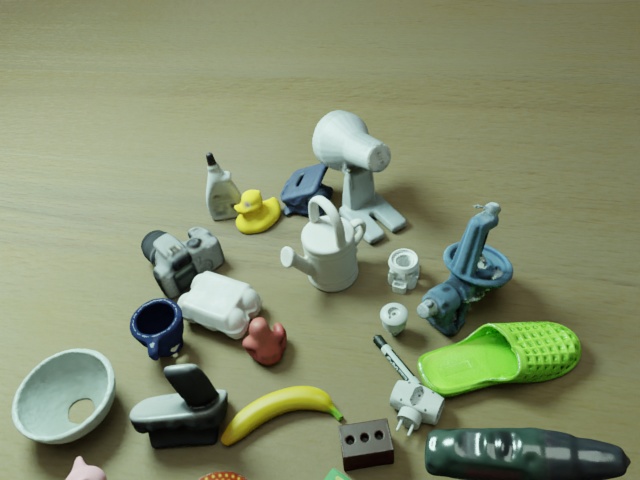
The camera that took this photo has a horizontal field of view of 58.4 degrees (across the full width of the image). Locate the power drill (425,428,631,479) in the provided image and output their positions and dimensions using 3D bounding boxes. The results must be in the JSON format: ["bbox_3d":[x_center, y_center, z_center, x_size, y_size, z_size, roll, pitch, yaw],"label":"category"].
[{"bbox_3d":[0.250,0.304,0.738,0.229,0.209,0.075,3,48,11],"label":"power drill"}]

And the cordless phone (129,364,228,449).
[{"bbox_3d":[-0.227,0.239,0.881,0.147,0.185,0.094,-9,46,0],"label":"cordless phone"}]

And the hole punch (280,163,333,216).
[{"bbox_3d":[-0.032,-0.114,1.249,0.101,0.091,0.109,9,49,16],"label":"hole punch"}]

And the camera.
[{"bbox_3d":[-0.289,0.020,1.153,0.143,0.101,0.136,-37,53,-25],"label":"camera"}]

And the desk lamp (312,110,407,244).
[{"bbox_3d":[0.084,-0.139,1.172,0.118,0.214,0.202,-29,50,-18],"label":"desk lamp"}]

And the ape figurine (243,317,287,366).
[{"bbox_3d":[-0.098,0.168,0.993,0.078,0.092,0.076,-10,47,-2],"label":"ape figurine"}]

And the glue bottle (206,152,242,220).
[{"bbox_3d":[-0.214,-0.117,1.220,0.078,0.173,0.037,-9,46,0],"label":"glue bottle"}]

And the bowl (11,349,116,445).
[{"bbox_3d":[-0.413,0.270,0.954,0.167,0.075,0.167,-4,47,4],"label":"bowl"}]

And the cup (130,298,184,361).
[{"bbox_3d":[-0.277,0.175,1.010,0.091,0.095,0.117,-9,47,-1],"label":"cup"}]

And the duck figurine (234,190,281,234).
[{"bbox_3d":[-0.137,-0.071,1.228,0.105,0.086,0.077,-27,49,-17],"label":"duck figurine"}]

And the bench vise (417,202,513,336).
[{"bbox_3d":[0.254,0.053,0.964,0.121,0.220,0.208,20,53,25],"label":"bench vise"}]

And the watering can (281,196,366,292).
[{"bbox_3d":[0.011,0.005,1.061,0.100,0.194,0.173,23,54,27],"label":"watering can"}]

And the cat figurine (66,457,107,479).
[{"bbox_3d":[-0.333,0.380,0.809,0.067,0.118,0.128,-1,47,8],"label":"cat figurine"}]

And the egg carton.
[{"bbox_3d":[-0.186,0.121,1.066,0.150,0.069,0.107,15,51,20],"label":"egg carton"}]
